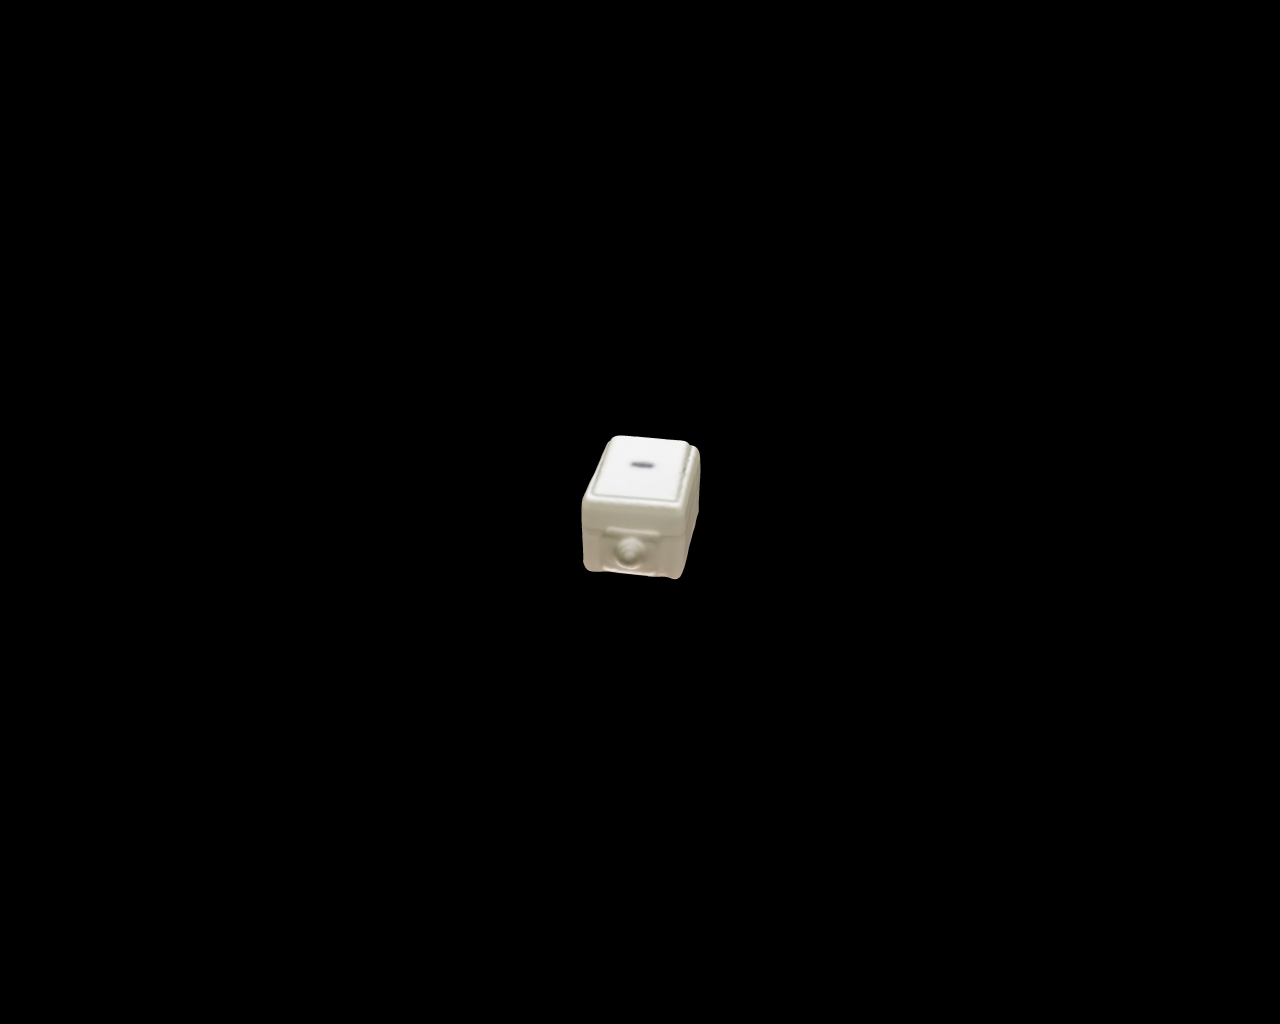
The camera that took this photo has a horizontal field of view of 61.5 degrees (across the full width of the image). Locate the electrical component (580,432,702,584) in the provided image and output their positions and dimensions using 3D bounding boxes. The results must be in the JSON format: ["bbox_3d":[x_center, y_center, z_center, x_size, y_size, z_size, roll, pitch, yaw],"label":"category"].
[{"bbox_3d":[0.001,-0.003,0.650,0.062,0.061,0.096,6,33,9],"label":"electrical component"}]
